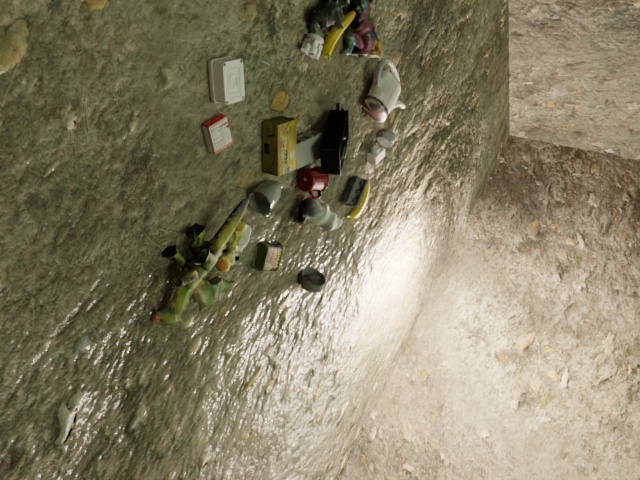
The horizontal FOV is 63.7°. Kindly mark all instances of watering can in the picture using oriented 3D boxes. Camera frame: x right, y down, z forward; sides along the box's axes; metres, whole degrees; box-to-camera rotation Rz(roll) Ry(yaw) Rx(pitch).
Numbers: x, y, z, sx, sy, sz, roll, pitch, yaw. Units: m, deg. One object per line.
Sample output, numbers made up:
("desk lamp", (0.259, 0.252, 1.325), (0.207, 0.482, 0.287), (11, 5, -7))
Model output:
("watering can", (0.274, -0.575, 2.100), (0.227, 0.104, 0.342), (-63, 150, -13))

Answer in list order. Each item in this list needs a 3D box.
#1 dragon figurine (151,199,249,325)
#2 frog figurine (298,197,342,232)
("dragon figurine", (-0.317, 0.084, 1.464), (0.416, 0.123, 0.237), (-43, 147, -23))
("frog figurine", (0.006, -0.094, 1.860), (0.159, 0.135, 0.125), (3, 68, -13))
